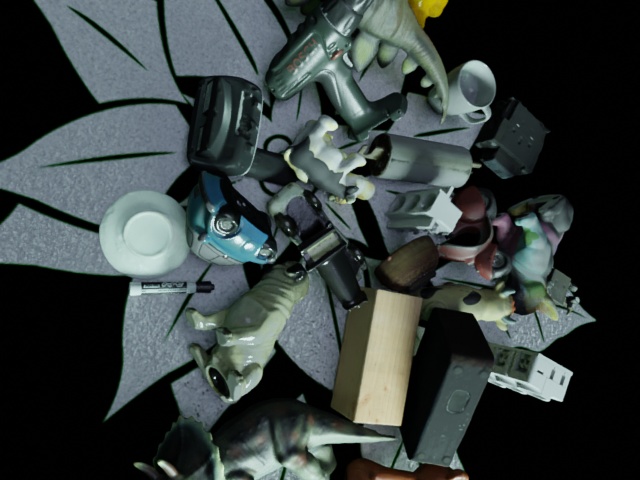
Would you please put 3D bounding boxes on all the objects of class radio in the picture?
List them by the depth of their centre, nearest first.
[{"bbox_3d":[0.193,0.235,0.855,0.073,0.131,0.229,10,113,-7],"label":"radio"}]

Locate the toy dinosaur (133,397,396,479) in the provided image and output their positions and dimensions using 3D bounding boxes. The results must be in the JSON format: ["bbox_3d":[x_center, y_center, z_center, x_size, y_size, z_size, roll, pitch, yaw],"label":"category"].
[{"bbox_3d":[-0.081,0.308,0.795,0.405,0.131,0.192,-21,99,-29],"label":"toy dinosaur"}]

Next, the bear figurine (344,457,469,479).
[{"bbox_3d":[0.134,0.418,0.861,0.196,0.120,0.132,10,57,-1],"label":"bear figurine"}]

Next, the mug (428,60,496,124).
[{"bbox_3d":[0.249,-0.252,0.947,0.109,0.107,0.081,45,73,-20],"label":"mug"}]

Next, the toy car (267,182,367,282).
[{"bbox_3d":[-0.002,-0.003,0.859,0.073,0.056,0.201,-44,109,-12],"label":"toy car"}]

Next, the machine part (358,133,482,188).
[{"bbox_3d":[0.173,-0.135,0.928,0.243,0.079,0.079,3,88,-24],"label":"machine part"}]

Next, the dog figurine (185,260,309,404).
[{"bbox_3d":[-0.086,0.135,0.807,0.190,0.121,0.172,-26,135,-39],"label":"dog figurine"}]

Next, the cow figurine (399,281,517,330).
[{"bbox_3d":[0.251,0.111,0.933,0.195,0.127,0.085,-2,93,-22],"label":"cow figurine"}]

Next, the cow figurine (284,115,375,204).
[{"bbox_3d":[0.019,-0.107,0.856,0.167,0.068,0.098,48,69,-27],"label":"cow figurine"}]

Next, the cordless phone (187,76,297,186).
[{"bbox_3d":[-0.101,-0.160,0.816,0.184,0.089,0.146,12,84,-35],"label":"cordless phone"}]

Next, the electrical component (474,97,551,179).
[{"bbox_3d":[0.364,-0.186,1.025,0.115,0.058,0.134,32,76,-18],"label":"electrical component"}]

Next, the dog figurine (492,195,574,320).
[{"bbox_3d":[0.411,0.039,1.021,0.191,0.109,0.219,-23,103,-25],"label":"dog figurine"}]

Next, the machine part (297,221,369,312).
[{"bbox_3d":[0.025,0.047,0.825,0.084,0.039,0.138,-40,107,-21],"label":"machine part"}]

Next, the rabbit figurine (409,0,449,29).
[{"bbox_3d":[0.197,-0.435,0.891,0.162,0.173,0.121,-32,98,-17],"label":"rabbit figurine"}]

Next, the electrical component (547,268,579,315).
[{"bbox_3d":[0.478,0.101,1.079,0.102,0.045,0.078,35,77,-20],"label":"electrical component"}]

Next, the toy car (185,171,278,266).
[{"bbox_3d":[-0.139,-0.016,0.777,0.103,0.109,0.161,-35,133,14],"label":"toy car"}]

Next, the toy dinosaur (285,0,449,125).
[{"bbox_3d":[0.075,-0.373,0.826,0.471,0.198,0.105,39,34,-16],"label":"toy dinosaur"}]

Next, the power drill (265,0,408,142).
[{"bbox_3d":[0.048,-0.259,0.816,0.207,0.232,0.086,38,33,-36],"label":"power drill"}]

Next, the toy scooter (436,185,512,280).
[{"bbox_3d":[0.252,-0.012,0.952,0.135,0.075,0.184,-7,64,1],"label":"toy scooter"}]
